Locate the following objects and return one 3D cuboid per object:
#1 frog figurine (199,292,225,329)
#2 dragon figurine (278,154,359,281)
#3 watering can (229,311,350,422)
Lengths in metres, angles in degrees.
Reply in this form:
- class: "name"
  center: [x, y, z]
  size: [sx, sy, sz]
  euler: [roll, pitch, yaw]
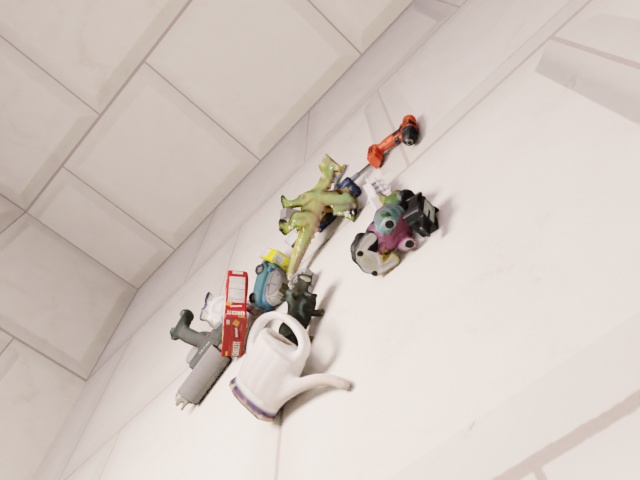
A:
- class: "frog figurine"
  center: [-0.332, 0.252, 1.828]
  size: [0.159, 0.120, 0.140]
  euler: [0, 31, 18]
- class: "dragon figurine"
  center: [0.005, -0.081, 1.606]
  size: [0.241, 0.120, 0.418]
  euler: [-14, 62, 27]
- class: "watering can"
  center: [-0.084, 0.297, 1.131]
  size: [0.352, 0.103, 0.224]
  euler: [32, 93, 52]
